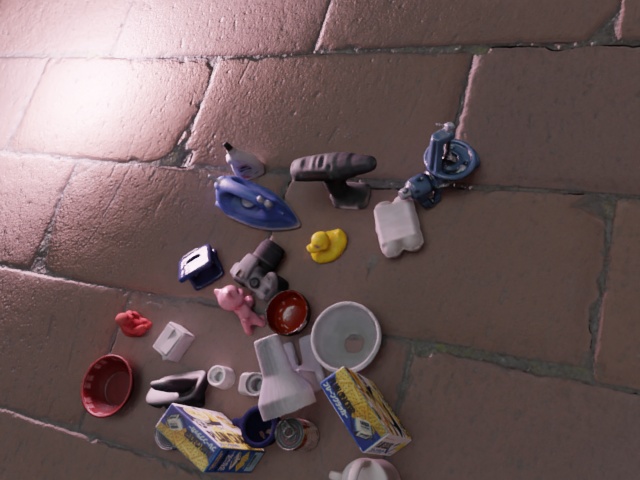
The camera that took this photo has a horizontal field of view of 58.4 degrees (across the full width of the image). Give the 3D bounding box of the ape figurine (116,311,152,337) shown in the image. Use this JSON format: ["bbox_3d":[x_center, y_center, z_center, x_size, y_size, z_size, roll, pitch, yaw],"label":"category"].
[{"bbox_3d":[-0.511,0.222,1.539,0.076,0.092,0.077,-29,61,8],"label":"ape figurine"}]

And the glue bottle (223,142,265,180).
[{"bbox_3d":[-0.219,-0.220,1.560,0.078,0.173,0.037,-20,63,13],"label":"glue bottle"}]

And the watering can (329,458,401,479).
[{"bbox_3d":[0.100,0.485,1.135,0.172,0.194,0.101,-17,64,15],"label":"watering can"}]

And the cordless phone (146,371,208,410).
[{"bbox_3d":[-0.368,0.354,1.376,0.147,0.185,0.094,-16,64,15],"label":"cordless phone"}]

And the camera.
[{"bbox_3d":[-0.142,0.071,1.452,0.142,0.101,0.137,31,83,29],"label":"camera"}]

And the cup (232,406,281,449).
[{"bbox_3d":[-0.133,0.428,1.306,0.117,0.095,0.092,2,70,22],"label":"cup"}]

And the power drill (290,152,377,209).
[{"bbox_3d":[0.053,-0.151,1.405,0.229,0.209,0.075,4,70,23],"label":"power drill"}]

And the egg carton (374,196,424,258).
[{"bbox_3d":[0.188,-0.033,1.384,0.107,0.070,0.150,-18,64,14],"label":"egg carton"}]

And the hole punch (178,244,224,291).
[{"bbox_3d":[-0.328,0.067,1.532,0.108,0.091,0.101,-31,61,7],"label":"hole punch"}]

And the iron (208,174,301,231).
[{"bbox_3d":[-0.177,-0.106,1.515,0.257,0.142,0.119,23,79,27],"label":"iron"}]

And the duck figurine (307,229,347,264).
[{"bbox_3d":[0.013,0.005,1.427,0.104,0.086,0.077,-36,61,4],"label":"duck figurine"}]

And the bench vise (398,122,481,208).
[{"bbox_3d":[0.275,-0.167,1.319,0.121,0.220,0.207,36,85,29],"label":"bench vise"}]

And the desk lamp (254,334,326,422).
[{"bbox_3d":[-0.072,0.299,1.267,0.118,0.214,0.203,-23,63,12],"label":"desk lamp"}]

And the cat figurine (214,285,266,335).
[{"bbox_3d":[-0.206,0.165,1.429,0.067,0.118,0.127,-39,60,3],"label":"cat figurine"}]

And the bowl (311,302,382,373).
[{"bbox_3d":[0.068,0.231,1.320,0.167,0.075,0.167,-8,66,18],"label":"bowl"}]
